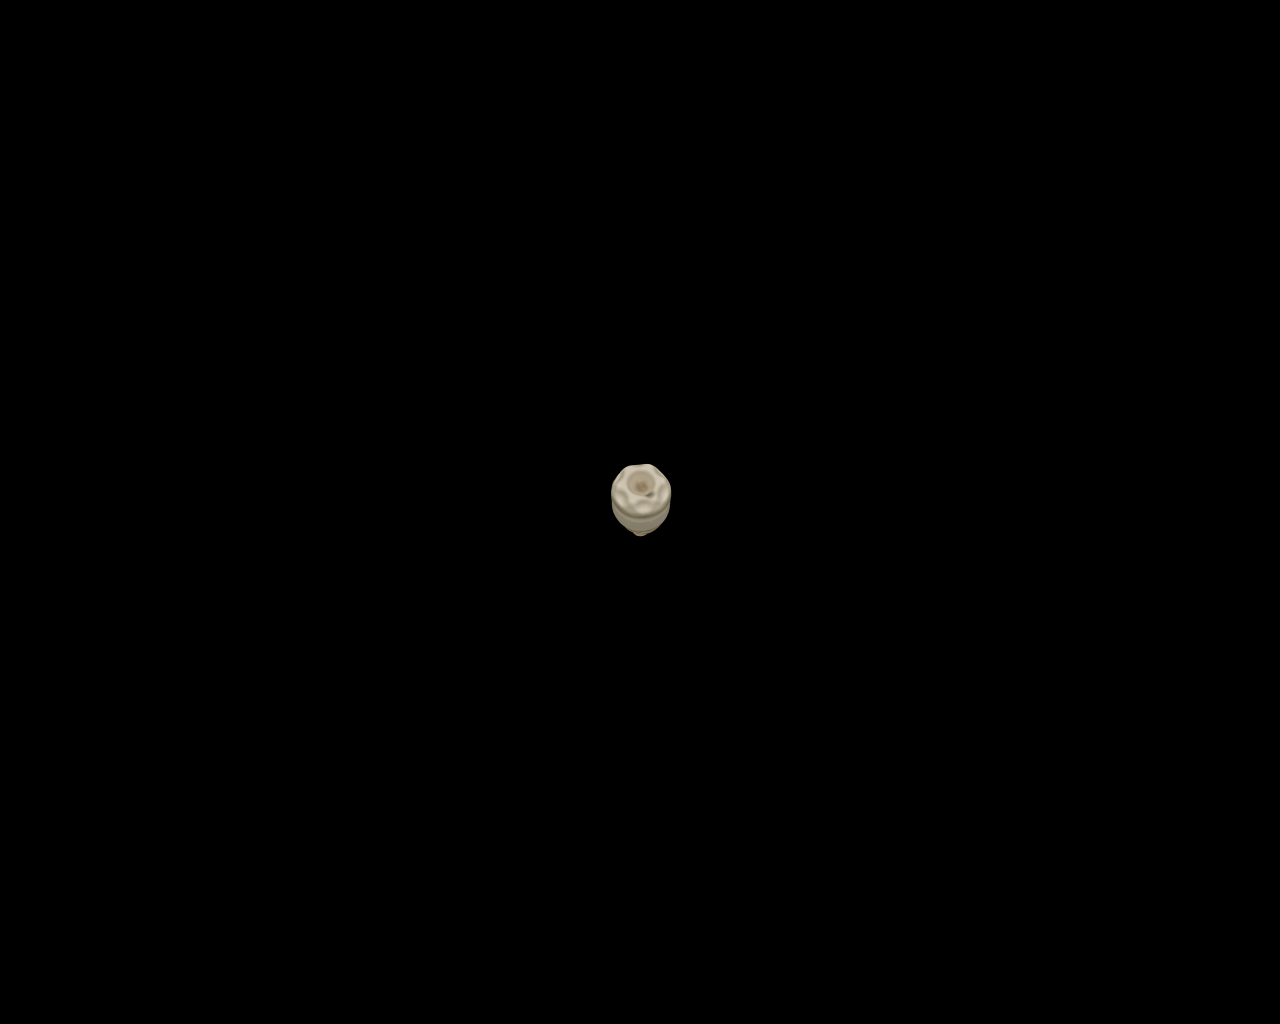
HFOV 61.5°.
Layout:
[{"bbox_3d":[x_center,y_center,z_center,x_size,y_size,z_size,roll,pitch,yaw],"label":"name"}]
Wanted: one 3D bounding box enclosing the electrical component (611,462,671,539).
[{"bbox_3d":[0.001,-0.003,0.650,0.035,0.035,0.061,0,-29,0],"label":"electrical component"}]
